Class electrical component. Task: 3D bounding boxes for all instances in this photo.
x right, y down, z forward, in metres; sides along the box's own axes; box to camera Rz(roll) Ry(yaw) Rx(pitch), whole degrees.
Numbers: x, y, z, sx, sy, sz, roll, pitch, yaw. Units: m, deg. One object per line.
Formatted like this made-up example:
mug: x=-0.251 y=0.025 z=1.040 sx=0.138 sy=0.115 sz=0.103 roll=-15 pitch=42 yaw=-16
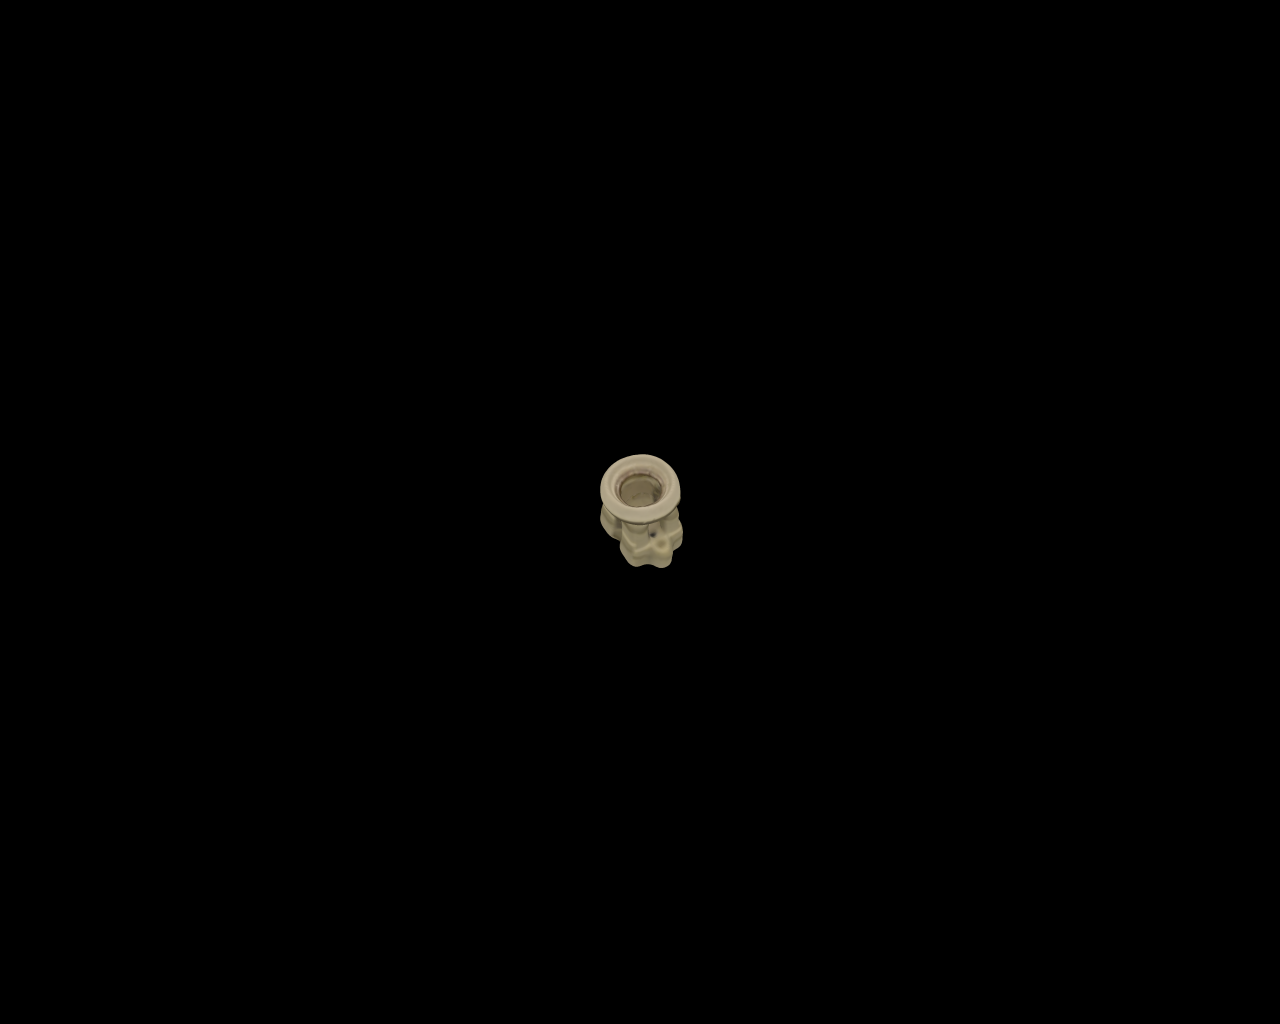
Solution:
electrical component: x=0.001 y=-0.003 z=0.650 sx=0.048 sy=0.066 sz=0.055 roll=-27 pitch=-32 yaw=-18
